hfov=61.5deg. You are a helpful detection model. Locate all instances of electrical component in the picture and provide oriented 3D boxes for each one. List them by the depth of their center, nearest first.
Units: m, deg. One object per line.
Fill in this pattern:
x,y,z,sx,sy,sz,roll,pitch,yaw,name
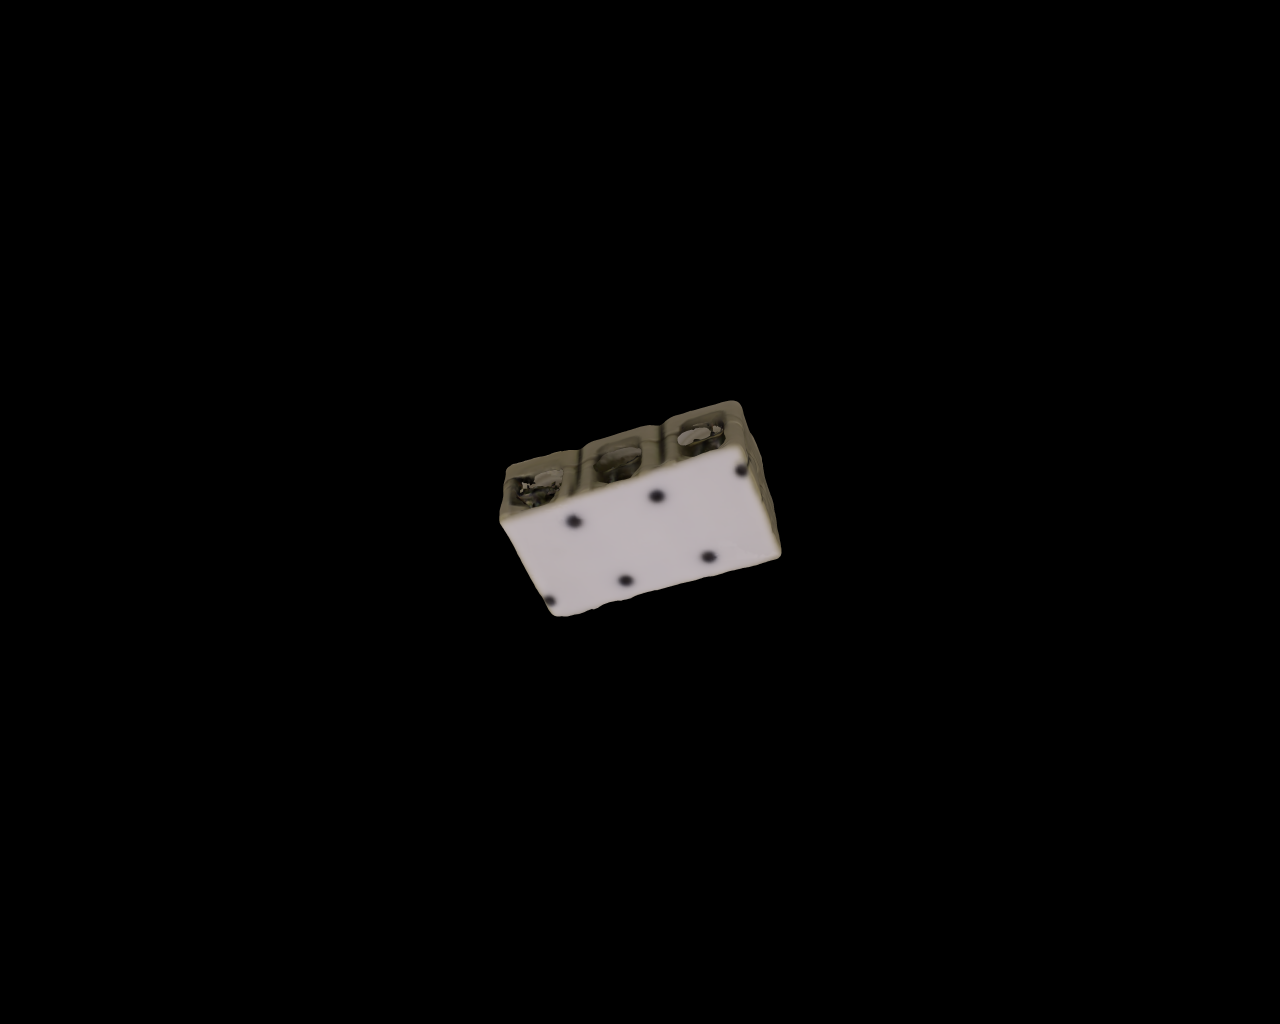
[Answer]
0.001,-0.003,0.650,0.150,0.089,0.062,-15,36,11,electrical component
